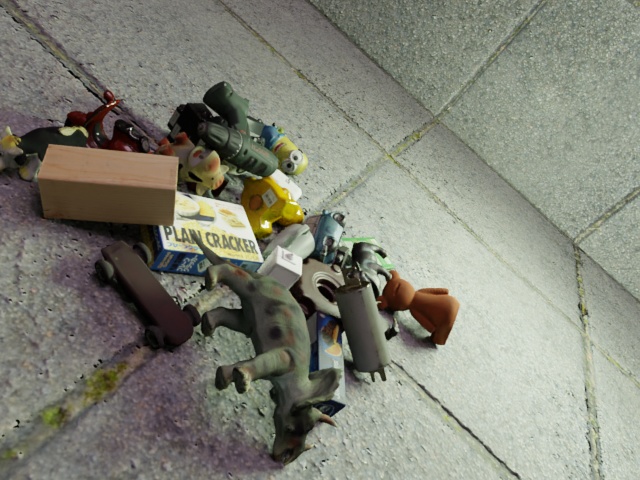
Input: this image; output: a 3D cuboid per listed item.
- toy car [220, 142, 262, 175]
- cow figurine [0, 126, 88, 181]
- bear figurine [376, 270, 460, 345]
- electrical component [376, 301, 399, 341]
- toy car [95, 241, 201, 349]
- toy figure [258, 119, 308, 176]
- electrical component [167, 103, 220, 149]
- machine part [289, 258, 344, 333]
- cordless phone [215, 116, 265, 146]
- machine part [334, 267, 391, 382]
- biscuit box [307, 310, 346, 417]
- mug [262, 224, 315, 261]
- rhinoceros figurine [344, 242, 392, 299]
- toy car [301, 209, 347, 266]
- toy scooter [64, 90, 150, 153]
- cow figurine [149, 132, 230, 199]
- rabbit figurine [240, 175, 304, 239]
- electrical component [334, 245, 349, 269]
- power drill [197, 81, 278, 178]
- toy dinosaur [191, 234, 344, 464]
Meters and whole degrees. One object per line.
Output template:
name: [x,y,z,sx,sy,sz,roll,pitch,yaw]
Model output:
toy car: [-0.173,-0.191,1.266,0.073,0.056,0.201,55,23,9]
cow figurine: [-0.479,-0.154,0.908,0.068,0.098,0.167,55,32,11]
bear figurine: [0.237,0.163,1.321,0.196,0.131,0.120,16,65,13]
electrical component: [0.129,0.183,1.213,0.102,0.045,0.078,49,30,15]
toy car: [-0.279,0.087,0.866,0.202,0.053,0.089,47,47,9]
toy figure: [-0.109,-0.253,1.473,0.180,0.082,0.089,42,32,6]
electrical component: [-0.287,-0.245,1.225,0.134,0.115,0.058,51,29,13]
machine part: [0.008,0.118,1.149,0.179,0.056,0.179,27,34,-21]
cordless phone: [-0.212,-0.233,1.352,0.146,0.089,0.184,25,45,-28]
machine part: [0.084,0.171,1.070,0.079,0.079,0.243,-30,105,-58]
biscuit box: [0.004,0.228,0.997,0.063,0.059,0.203,28,33,-22]
mug: [-0.067,0.016,1.155,0.081,0.109,0.107,49,44,3]
rhinoceros figurine: [0.108,0.077,1.281,0.112,0.073,0.190,31,39,-21]
toy car: [-0.003,-0.004,1.266,0.103,0.109,0.162,19,42,6]
toy scooter: [-0.396,-0.205,1.031,0.184,0.135,0.075,38,29,-8]
cow figurine: [-0.264,-0.147,1.078,0.085,0.195,0.127,-52,122,-26]
rabbit figurine: [-0.109,-0.074,1.240,0.162,0.122,0.173,48,16,29]
electrical component: [0.048,0.049,1.277,0.021,0.063,0.094,20,18,10]
power drill: [-0.185,-0.239,1.129,0.231,0.086,0.207,32,25,-50]
toy dinosaur: [-0.084,0.144,0.881,0.192,0.131,0.405,1,56,-33]
